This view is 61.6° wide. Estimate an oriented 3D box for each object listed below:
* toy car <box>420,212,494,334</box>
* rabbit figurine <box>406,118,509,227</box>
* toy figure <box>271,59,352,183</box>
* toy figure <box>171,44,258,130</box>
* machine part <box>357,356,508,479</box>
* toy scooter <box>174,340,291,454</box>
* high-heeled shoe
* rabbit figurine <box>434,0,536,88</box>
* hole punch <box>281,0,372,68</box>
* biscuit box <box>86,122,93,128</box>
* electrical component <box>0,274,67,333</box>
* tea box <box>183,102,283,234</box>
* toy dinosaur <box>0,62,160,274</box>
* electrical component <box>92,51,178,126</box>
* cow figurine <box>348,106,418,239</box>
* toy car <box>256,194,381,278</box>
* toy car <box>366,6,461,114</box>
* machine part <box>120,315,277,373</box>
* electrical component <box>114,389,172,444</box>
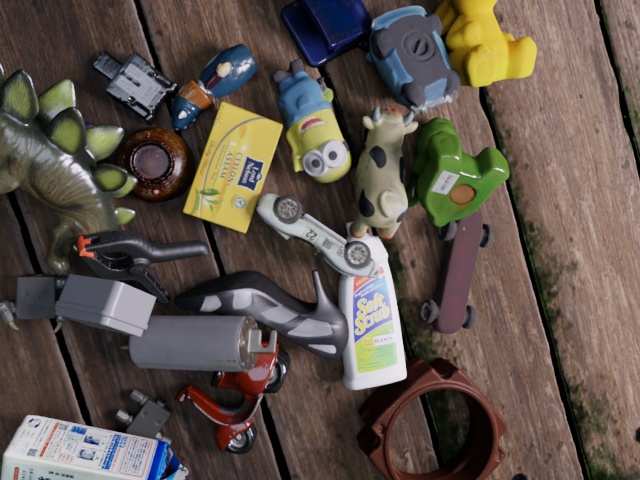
[{"bbox_3d":[0.219,0.051,0.867,0.089,0.053,0.202,8,94,-15],"label":"toy car"},{"bbox_3d":[0.194,-0.109,0.819,0.121,0.170,0.159,7,132,-9],"label":"rabbit figurine"},{"bbox_3d":[-0.008,-0.174,0.806,0.082,0.089,0.180,-26,86,34],"label":"toy figure"},{"bbox_3d":[-0.161,-0.222,0.786,0.154,0.064,0.058,-39,62,-3],"label":"toy figure"},{"bbox_3d":[0.178,0.305,0.851,0.201,0.087,0.201,-41,98,-5],"label":"machine part"},{"bbox_3d":[-0.134,0.219,0.799,0.135,0.075,0.183,26,92,-9],"label":"toy scooter"},{"bbox_3d":[-0.084,0.123,0.801,0.249,0.086,0.145,-8,104,7],"label":"high-heeled shoe"},{"bbox_3d":[0.239,-0.326,0.807,0.122,0.162,0.173,-16,117,-8],"label":"rabbit figurine"},{"bbox_3d":[0.016,-0.337,0.803,0.116,0.092,0.142,-34,94,-11],"label":"hole punch"},{"bbox_3d":[-0.416,-0.152,0.741,0.203,0.063,0.059,13,90,-10],"label":"biscuit box"},{"bbox_3d":[-0.398,0.088,0.760,0.102,0.045,0.078,6,92,-11],"label":"electrical component"},{"bbox_3d":[-0.128,-0.103,0.792,0.098,0.068,0.169,18,88,-11],"label":"tea box"},{"bbox_3d":[-0.365,-0.110,0.668,0.198,0.105,0.470,-39,124,10],"label":"toy dinosaur"},{"bbox_3d":[-0.272,-0.230,0.773,0.119,0.048,0.075,40,84,-11],"label":"electrical component"},{"bbox_3d":[0.091,-0.110,0.798,0.085,0.127,0.195,7,66,-13],"label":"cow figurine"},{"bbox_3d":[-0.002,-0.002,0.775,0.202,0.073,0.056,34,86,2],"label":"toy car"},{"bbox_3d":[0.138,-0.261,0.817,0.109,0.103,0.161,-24,86,-11],"label":"toy car"},{"bbox_3d":[-0.175,0.144,0.754,0.243,0.079,0.079,-1,92,16],"label":"machine part"},{"bbox_3d":[-0.255,0.268,0.803,0.094,0.021,0.063,37,85,-9],"label":"electrical component"}]
